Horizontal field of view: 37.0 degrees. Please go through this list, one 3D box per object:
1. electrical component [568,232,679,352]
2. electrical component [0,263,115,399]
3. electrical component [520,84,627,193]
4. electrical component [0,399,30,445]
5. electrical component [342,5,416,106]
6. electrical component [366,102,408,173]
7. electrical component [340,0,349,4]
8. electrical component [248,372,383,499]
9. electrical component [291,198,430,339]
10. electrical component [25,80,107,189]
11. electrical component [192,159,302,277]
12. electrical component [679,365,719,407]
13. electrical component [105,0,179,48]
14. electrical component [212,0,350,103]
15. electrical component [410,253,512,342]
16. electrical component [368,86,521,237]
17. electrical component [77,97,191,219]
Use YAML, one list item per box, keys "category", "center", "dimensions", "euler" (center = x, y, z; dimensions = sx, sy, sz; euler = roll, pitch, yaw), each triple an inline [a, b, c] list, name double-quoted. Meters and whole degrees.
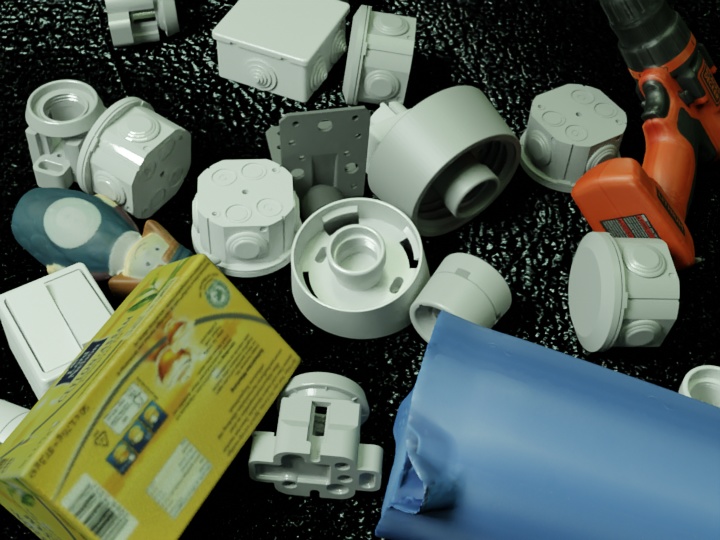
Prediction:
- category: "electrical component"
  center: [0.174, 0.015, 0.721]
  dimensions: [0.051, 0.080, 0.080]
  euler: [1, 48, -9]
- category: "electrical component"
  center: [-0.182, 0.049, 0.682]
  dimensions: [0.062, 0.061, 0.096]
  euler: [-25, 54, -23]
- category: "electrical component"
  center: [0.167, -0.103, 0.842]
  dimensions: [0.080, 0.051, 0.080]
  euler: [2, 49, -2]
- category: "electrical component"
  center: [-0.207, 0.107, 0.636]
  dimensions: [0.047, 0.055, 0.055]
  euler: [20, 50, 19]
- category: "electrical component"
  center: [0.015, -0.172, 0.877]
  dimensions: [0.051, 0.080, 0.080]
  euler: [9, 49, -2]
- category: "electrical component"
  center: [0.031, -0.105, 0.840]
  dimensions: [0.066, 0.047, 0.076]
  euler: [-26, 55, -23]
- category: "electrical component"
  center: [-0.036, -0.255, 0.957]
  dimensions: [0.042, 0.063, 0.081]
  euler: [-31, 57, -28]
- category: "electrical component"
  center: [-0.025, 0.099, 0.650]
  dimensions: [0.078, 0.058, 0.057]
  euler: [5, 52, 1]
- category: "electrical component"
  center: [0.000, 0.000, 0.750]
  dimensions: [0.099, 0.064, 0.099]
  euler: [-2, 61, 3]
- category: "electrical component"
  center: [-0.222, -0.107, 0.821]
  dimensions: [0.058, 0.057, 0.078]
  euler: [16, 50, 11]
- category: "electrical component"
  center: [-0.081, -0.038, 0.772]
  dimensions: [0.080, 0.051, 0.080]
  euler: [2, 48, -2]
- category: "electrical component"
  center: [0.218, 0.089, 0.678]
  dimensions: [0.040, 0.046, 0.040]
  euler: [2, 49, -2]
- category: "electrical component"
  center: [-0.189, -0.228, 0.931]
  dimensions: [0.057, 0.058, 0.078]
  euler: [-10, 50, -8]
- category: "electrical component"
  center: [-0.066, -0.193, 0.911]
  dimensions: [0.100, 0.048, 0.099]
  euler: [19, 51, 14]
- category: "electrical component"
  center: [0.066, 0.024, 0.723]
  dimensions: [0.055, 0.055, 0.047]
  euler: [29, 57, 21]
- category: "electrical component"
  center: [0.067, -0.071, 0.775]
  dimensions: [0.108, 0.108, 0.060]
  euler: [-26, 61, -24]
- category: "electrical component"
  center: [-0.164, -0.081, 0.788]
  dimensions: [0.051, 0.080, 0.080]
  euler: [30, 53, 15]
